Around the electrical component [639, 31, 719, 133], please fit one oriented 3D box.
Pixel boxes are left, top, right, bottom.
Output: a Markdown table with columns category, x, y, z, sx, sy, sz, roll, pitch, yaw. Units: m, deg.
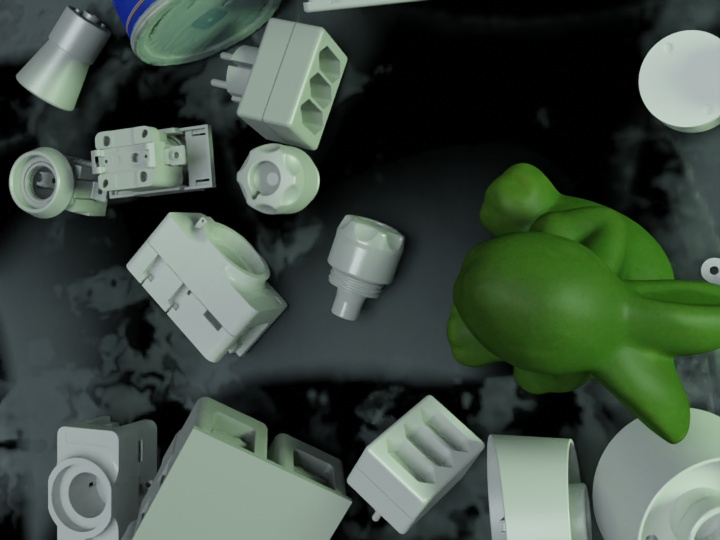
| category | x | y | z | sx | sy | sz | roll | pitch | yaw |
| --- | --- | --- | --- | --- | --- | --- | --- | --- | --- |
| electrical component | 0.217 | -0.103 | 0.562 | 0.138 | 0.074 | 0.052 | -1 | 92 | 22 |

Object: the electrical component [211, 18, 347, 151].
| category | x | y | z | sx | sy | sz | roll | pitch | yaw |
| --- | --- | --- | --- | --- | --- | --- | --- | --- | --- |
| electrical component | -0.058 | -0.120 | 0.679 | 0.077 | 0.047 | 0.065 | 16 | 83 | 21 |

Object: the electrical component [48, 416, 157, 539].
| category | x | y | z | sx | sy | sz | roll | pitch | yaw |
| --- | --- | --- | --- | --- | --- | --- | --- | --- | --- |
| electrical component | -0.176 | 0.150 | 0.737 | 0.050 | 0.056 | 0.089 | 2 | 92 | 22 |

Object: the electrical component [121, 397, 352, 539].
| category | x | y | z | sx | sy | sz | roll | pitch | yaw |
| --- | --- | --- | --- | --- | --- | --- | --- | --- | --- |
| electrical component | -0.097 | 0.185 | 0.681 | 0.105 | 0.060 | 0.186 | 27 | 103 | -11 |

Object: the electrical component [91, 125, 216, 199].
| category | x | y | z | sx | sy | sz | roll | pitch | yaw |
| --- | --- | --- | --- | --- | --- | --- | --- | --- | --- |
| electrical component | -0.140 | -0.072 | 0.711 | 0.081 | 0.064 | 0.042 | -5 | 89 | 22 |

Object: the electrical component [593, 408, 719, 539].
| category | x | y | z | sx | sy | sz | roll | pitch | yaw |
| --- | --- | --- | --- | --- | --- | --- | --- | --- | --- |
| electrical component | 0.183 | 0.132 | 0.585 | 0.099 | 0.064 | 0.099 | -2 | 104 | -8 |

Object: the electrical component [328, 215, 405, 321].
| category | x | y | z | sx | sy | sz | roll | pitch | yaw |
| --- | --- | --- | --- | --- | --- | --- | --- | --- | --- |
| electrical component | 0.000 | 0.000 | 0.669 | 0.043 | 0.043 | 0.062 | 23 | 102 | 20 |

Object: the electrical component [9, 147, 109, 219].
| category | x | y | z | sx | sy | sz | roll | pitch | yaw |
| --- | --- | --- | --- | --- | --- | --- | --- | --- | --- |
| electrical component | -0.208 | -0.059 | 0.743 | 0.066 | 0.055 | 0.048 | 13 | 97 | 21 |

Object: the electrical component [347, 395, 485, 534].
| category | x | y | z | sx | sy | sz | roll | pitch | yaw |
| --- | --- | --- | --- | --- | --- | --- | --- | --- | --- |
| electrical component | 0.027 | 0.127 | 0.655 | 0.047 | 0.066 | 0.076 | 42 | 135 | 16 |

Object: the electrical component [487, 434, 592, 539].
| category | x | y | z | sx | sy | sz | roll | pitch | yaw |
| --- | --- | --- | --- | --- | --- | --- | --- | --- | --- |
| electrical component | 0.097 | 0.142 | 0.608 | 0.064 | 0.099 | 0.099 | -5 | 90 | 16 |

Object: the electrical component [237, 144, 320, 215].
| category | x | y | z | sx | sy | sz | roll | pitch | yaw |
| --- | --- | --- | --- | --- | --- | --- | --- | --- | --- |
| electrical component | -0.046 | -0.056 | 0.675 | 0.043 | 0.062 | 0.043 | 1 | 93 | 22 |

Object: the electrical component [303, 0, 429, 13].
| category | x | y | z | sx | sy | sz | roll | pitch | yaw |
| --- | --- | --- | --- | --- | --- | --- | --- | --- | --- |
| electrical component | 0.021 | -0.180 | 0.626 | 0.100 | 0.100 | 0.048 | 0 | 105 | 22 |

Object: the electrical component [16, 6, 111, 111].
| category | x | y | z | sx | sy | sz | roll | pitch | yaw |
| --- | --- | --- | --- | --- | --- | --- | --- | --- | --- |
| electrical component | -0.203 | -0.149 | 0.747 | 0.044 | 0.044 | 0.065 | 38 | 100 | 17 |

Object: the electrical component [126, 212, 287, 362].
| category | x | y | z | sx | sy | sz | roll | pitch | yaw |
| --- | --- | --- | --- | --- | --- | --- | --- | --- | --- |
| electrical component | -0.097 | 0.007 | 0.704 | 0.089 | 0.050 | 0.055 | 46 | 107 | 14 |
